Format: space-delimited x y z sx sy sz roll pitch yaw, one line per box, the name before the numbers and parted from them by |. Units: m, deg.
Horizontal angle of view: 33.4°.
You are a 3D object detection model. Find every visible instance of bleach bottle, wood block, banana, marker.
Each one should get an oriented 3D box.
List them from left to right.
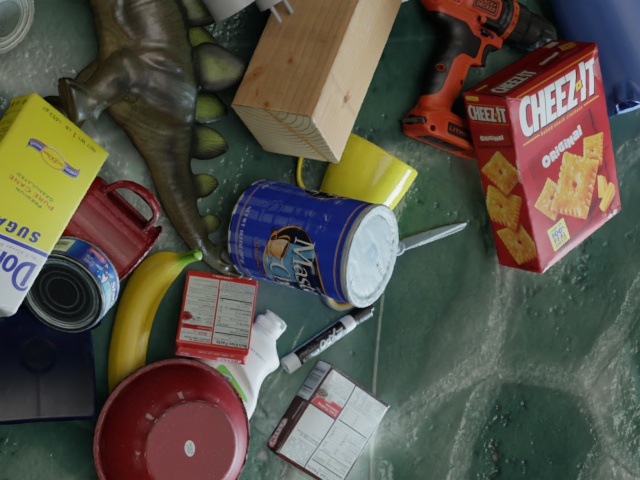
banana | -0.177 0.091 1.054 0.037 0.070 0.198 13 98 -45
bleach bottle | -0.115 0.182 1.090 0.102 0.068 0.250 45 73 -23
wood block | 0.003 -0.193 1.065 0.206 0.090 0.090 -69 153 -18
marker | 0.010 0.105 1.164 0.121 0.020 0.020 -33 106 -19

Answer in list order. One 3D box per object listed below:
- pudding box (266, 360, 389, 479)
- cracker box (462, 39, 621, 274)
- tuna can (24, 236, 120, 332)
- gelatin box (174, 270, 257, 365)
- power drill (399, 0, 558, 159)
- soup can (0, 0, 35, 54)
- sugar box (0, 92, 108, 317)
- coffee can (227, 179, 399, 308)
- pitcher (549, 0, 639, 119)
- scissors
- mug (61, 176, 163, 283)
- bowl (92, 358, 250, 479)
pudding box | 0.009 0.202 1.160 0.090 0.039 0.113 37 80 -22
cracker box | 0.255 -0.095 1.194 0.164 0.072 0.213 -32 120 -32
tuna can | -0.230 0.041 0.978 0.086 0.033 0.086 7 119 12
gelatin box | -0.104 0.078 1.072 0.073 0.030 0.089 9 54 -6
power drill | 0.176 -0.190 1.201 0.184 0.057 0.187 17 85 -26
soup can | -0.312 -0.215 0.943 0.102 0.068 0.068 32 77 20
sugar box | -0.265 -0.031 0.925 0.093 0.048 0.176 41 59 -33
coffee can | -0.007 0.001 1.065 0.102 0.140 0.103 -31 127 -51
pitcher | 0.337 -0.275 1.237 0.145 0.149 0.243 -29 102 -4
scissors | 0.077 0.028 1.191 0.201 0.016 0.096 -1 95 -24
mug | -0.203 -0.013 1.014 0.117 0.093 0.081 -37 107 27
bowl | -0.131 0.195 1.016 0.161 0.055 0.162 1 89 -27
